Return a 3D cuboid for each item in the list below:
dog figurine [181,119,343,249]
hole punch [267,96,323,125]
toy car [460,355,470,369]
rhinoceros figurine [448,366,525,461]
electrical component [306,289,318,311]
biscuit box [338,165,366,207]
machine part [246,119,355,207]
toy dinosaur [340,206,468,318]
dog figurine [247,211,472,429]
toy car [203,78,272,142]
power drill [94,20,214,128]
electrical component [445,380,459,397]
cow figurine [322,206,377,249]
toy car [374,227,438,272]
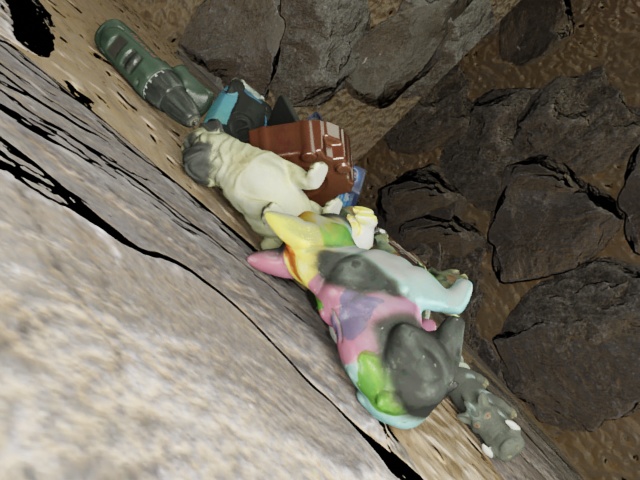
[{"bbox_3d":[-0.080,-0.052,0.676,0.191,0.121,0.172,29,-38,34],"label":"dog figurine"},{"bbox_3d":[-0.041,-0.160,0.897,0.092,0.115,0.142,10,38,-35],"label":"hole punch"},{"bbox_3d":[0.253,0.236,1.116,0.201,0.056,0.074,40,8,-39],"label":"toy car"},{"bbox_3d":[0.262,0.273,0.867,0.112,0.073,0.190,44,6,-30],"label":"rhinoceros figurine"},{"bbox_3d":[0.014,0.085,0.678,0.063,0.021,0.094,43,6,-31],"label":"electrical component"},{"bbox_3d":[0.033,-0.058,1.008,0.059,0.063,0.202,19,-35,1],"label":"biscuit box"},{"bbox_3d":[-0.034,-0.099,0.764,0.179,0.179,0.056,36,44,-57],"label":"machine part"},{"bbox_3d":[0.077,0.043,0.894,0.404,0.131,0.192,25,14,-32],"label":"toy dinosaur"},{"bbox_3d":[0.024,0.059,0.530,0.219,0.108,0.191,26,45,1],"label":"dog figurine"},{"bbox_3d":[-0.151,-0.176,0.874,0.103,0.161,0.109,-12,-31,43],"label":"toy car"},{"bbox_3d":[-0.253,-0.253,0.894,0.232,0.086,0.207,43,14,5],"label":"power drill"},{"bbox_3d":[0.166,0.195,0.852,0.074,0.048,0.119,45,6,-13],"label":"electrical component"},{"bbox_3d":[-0.003,-0.003,0.784,0.167,0.098,0.068,3,16,-9],"label":"cow figurine"},{"bbox_3d":[0.179,0.039,1.170,0.202,0.053,0.089,37,-16,4],"label":"toy car"}]
